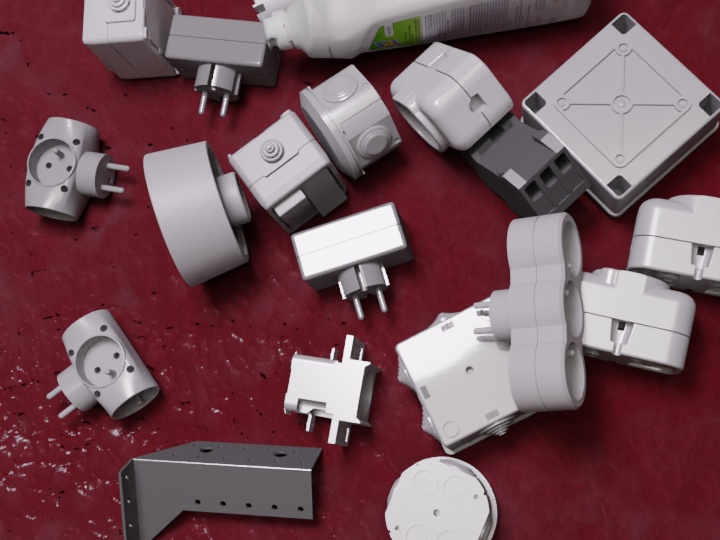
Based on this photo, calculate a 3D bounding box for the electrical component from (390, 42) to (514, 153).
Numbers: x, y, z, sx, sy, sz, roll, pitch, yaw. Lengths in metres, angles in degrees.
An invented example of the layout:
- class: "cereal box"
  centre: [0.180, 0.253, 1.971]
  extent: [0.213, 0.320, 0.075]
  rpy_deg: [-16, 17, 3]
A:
- class: "electrical component"
  centre: [0.065, -0.130, 0.818]
  extent: [0.059, 0.095, 0.053]
  rpy_deg: [-43, 116, -1]

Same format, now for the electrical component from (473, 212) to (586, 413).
- class: "electrical component"
  centre: [0.113, 0.031, 0.749]
  extent: [0.074, 0.052, 0.138]
  rpy_deg: [-7, 70, 27]

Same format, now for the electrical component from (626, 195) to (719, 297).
- class: "electrical component"
  centre: [0.247, -0.018, 0.782]
  extent: [0.095, 0.053, 0.059]
  rpy_deg: [11, 80, 12]

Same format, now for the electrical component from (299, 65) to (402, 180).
- class: "electrical component"
  centre: [-0.008, -0.115, 0.837]
  extent: [0.051, 0.080, 0.080]
  rpy_deg: [-33, 75, -3]

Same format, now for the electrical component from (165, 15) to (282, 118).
- class: "electrical component"
  centre: [-0.114, -0.162, 0.882]
  extent: [0.083, 0.047, 0.075]
  rpy_deg: [8, 80, 12]

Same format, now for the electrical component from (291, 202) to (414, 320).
- class: "electrical component"
  centre: [0.000, 0.000, 0.827]
  extent: [0.083, 0.047, 0.075]
  rpy_deg: [-18, 76, 6]

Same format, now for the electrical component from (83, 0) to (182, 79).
- class: "electrical component"
  centre: [-0.191, -0.202, 0.878]
  extent: [0.061, 0.096, 0.061]
  rpy_deg: [-2, 78, 10]

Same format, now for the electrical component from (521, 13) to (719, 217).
- class: "electrical component"
  centre: [0.196, -0.116, 0.811]
  extent: [0.109, 0.056, 0.108]
  rpy_deg: [-42, 74, -1]

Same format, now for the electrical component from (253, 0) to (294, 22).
- class: "electrical component"
  centre: [-0.064, -0.226, 0.891]
  extent: [0.046, 0.040, 0.040]
  rpy_deg: [-21, 75, 12]

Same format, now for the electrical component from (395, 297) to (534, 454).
- class: "electrical component"
  centre: [0.083, 0.077, 0.794]
  extent: [0.100, 0.048, 0.099]
  rpy_deg: [-27, 74, 3]

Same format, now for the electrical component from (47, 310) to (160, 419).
- class: "electrical component"
  centre: [-0.211, 0.085, 0.848]
  extent: [0.079, 0.044, 0.077]
  rpy_deg: [-37, 74, 1]

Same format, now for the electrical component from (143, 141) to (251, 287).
- class: "electrical component"
  centre: [-0.119, -0.047, 0.830]
  extent: [0.060, 0.108, 0.108]
  rpy_deg: [-19, 75, 0]

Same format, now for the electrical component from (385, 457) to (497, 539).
- class: "electrical component"
  centre: [0.058, 0.175, 0.777]
  extent: [0.080, 0.051, 0.080]
  rpy_deg: [-2, 78, 10]

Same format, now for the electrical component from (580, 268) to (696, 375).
- class: "electrical component"
  centre: [0.191, 0.035, 0.781]
  extent: [0.095, 0.053, 0.059]
  rpy_deg: [12, 81, 13]

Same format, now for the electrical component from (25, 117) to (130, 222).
- class: "electrical component"
  centre: [-0.229, -0.080, 0.886]
  extent: [0.079, 0.044, 0.077]
  rpy_deg: [10, 80, 12]

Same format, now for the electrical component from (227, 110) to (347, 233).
- class: "electrical component"
  centre: [-0.053, -0.073, 0.826]
  extent: [0.062, 0.096, 0.061]
  rpy_deg: [-37, 75, 1]

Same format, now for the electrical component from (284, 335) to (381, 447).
- class: "electrical component"
  centre: [-0.022, 0.090, 0.814]
  extent: [0.064, 0.042, 0.081]
  rpy_deg: [8, 79, 14]
